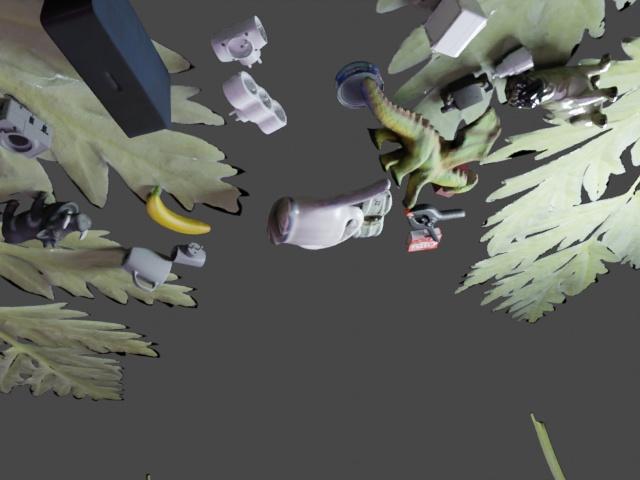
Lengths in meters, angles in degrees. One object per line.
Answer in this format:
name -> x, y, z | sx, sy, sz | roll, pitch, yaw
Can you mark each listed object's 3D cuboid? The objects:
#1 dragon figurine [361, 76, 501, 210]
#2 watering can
dragon figurine -> 0.233, -0.200, 1.015 | 0.242, 0.125, 0.402 | -23, -35, 4
watering can -> 0.004, -0.060, 1.189 | 0.224, 0.106, 0.341 | 3, -26, -21
